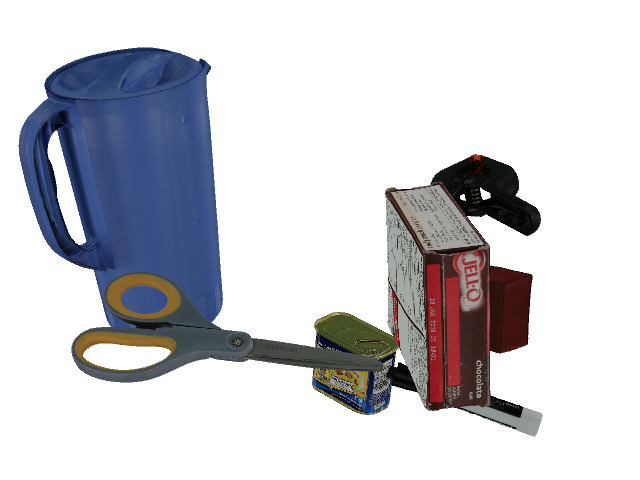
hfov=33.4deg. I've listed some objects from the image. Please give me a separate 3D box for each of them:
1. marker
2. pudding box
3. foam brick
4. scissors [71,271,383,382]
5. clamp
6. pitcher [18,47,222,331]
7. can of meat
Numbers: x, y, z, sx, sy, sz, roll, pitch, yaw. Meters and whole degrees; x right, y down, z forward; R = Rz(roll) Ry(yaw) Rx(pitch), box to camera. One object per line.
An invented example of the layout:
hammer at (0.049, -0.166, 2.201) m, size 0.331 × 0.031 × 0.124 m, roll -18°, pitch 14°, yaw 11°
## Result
marker at (0.109, 0.120, 0.816) m, size 0.121 × 0.020 × 0.020 m, roll 19°, pitch 3°, yaw 9°
pudding box at (0.063, 0.027, 0.581) m, size 0.039 × 0.090 × 0.113 m, roll -5°, pitch 20°, yaw -7°
foam brick at (0.182, 0.071, 1.105) m, size 0.053 × 0.078 × 0.051 m, roll 13°, pitch 19°, yaw 42°
scissors at (-0.064, 0.056, 0.717) m, size 0.201 × 0.096 × 0.016 m, roll -4°, pitch -42°, yaw -5°
clamp at (0.141, -0.038, 0.929) m, size 0.120 × 0.039 × 0.171 m, roll 6°, pitch 26°, yaw 20°
pitcher at (-0.159, -0.034, 0.922) m, size 0.149 × 0.243 × 0.145 m, roll -5°, pitch 27°, yaw 0°
can of meat at (0.039, 0.143, 1.236) m, size 0.102 × 0.084 × 0.057 m, roll 25°, pitch 32°, yaw 36°
